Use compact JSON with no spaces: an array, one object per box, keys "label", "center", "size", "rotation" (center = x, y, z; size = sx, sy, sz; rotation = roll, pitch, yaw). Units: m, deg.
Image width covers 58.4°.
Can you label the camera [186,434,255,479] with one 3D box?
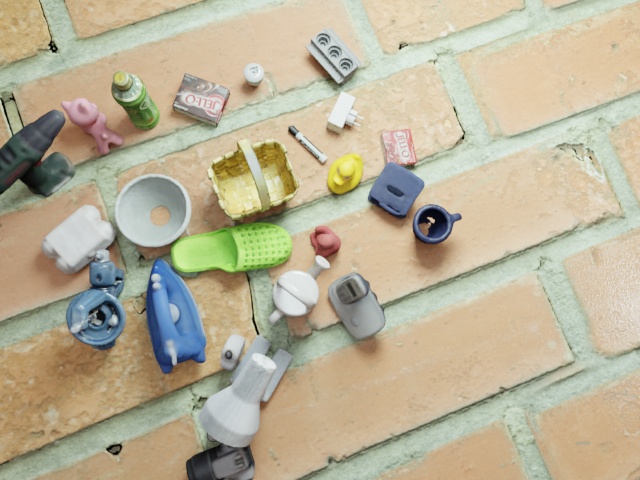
[{"label":"camera","center":[-0.218,0.461,1.219],"size":[0.137,0.100,0.143],"rotation":[-19,84,-7]}]

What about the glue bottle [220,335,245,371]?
[{"label":"glue bottle","center":[-0.189,0.242,1.216],"size":[0.037,0.173,0.078],"rotation":[17,81,-2]}]

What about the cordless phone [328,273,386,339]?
[{"label":"cordless phone","center":[0.088,0.140,1.247],"size":[0.094,0.185,0.147],"rotation":[-32,85,-8]}]

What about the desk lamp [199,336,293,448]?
[{"label":"desk lamp","center":[-0.149,0.308,1.190],"size":[0.118,0.213,0.203],"rotation":[30,81,1]}]

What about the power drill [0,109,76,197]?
[{"label":"power drill","center":[-0.608,-0.170,1.223],"size":[0.230,0.208,0.075],"rotation":[-44,87,-9]}]

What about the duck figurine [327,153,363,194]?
[{"label":"duck figurine","center":[0.063,-0.163,1.337],"size":[0.077,0.086,0.105],"rotation":[38,81,2]}]

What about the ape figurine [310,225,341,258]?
[{"label":"ape figurine","center":[0.012,0.005,1.307],"size":[0.076,0.092,0.078],"rotation":[17,81,-2]}]

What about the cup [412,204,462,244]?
[{"label":"cup","center":[0.264,-0.035,1.331],"size":[0.118,0.095,0.092],"rotation":[-17,83,-7]}]

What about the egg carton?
[{"label":"egg carton","center":[-0.535,0.000,1.275],"size":[0.150,0.069,0.107],"rotation":[-44,87,-9]}]

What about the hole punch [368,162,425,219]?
[{"label":"hole punch","center":[0.178,-0.114,1.337],"size":[0.108,0.091,0.101],"rotation":[31,81,0]}]

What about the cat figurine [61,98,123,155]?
[{"label":"cat figurine","center":[-0.515,-0.266,1.290],"size":[0.067,0.117,0.128],"rotation":[-41,87,-9]}]

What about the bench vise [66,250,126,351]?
[{"label":"bench vise","center":[-0.478,0.126,1.186],"size":[0.121,0.219,0.207],"rotation":[-16,83,-6]}]

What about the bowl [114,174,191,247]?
[{"label":"bowl","center":[-0.370,-0.061,1.294],"size":[0.167,0.074,0.167],"rotation":[1,82,-4]}]

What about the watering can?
[{"label":"watering can","center":[-0.049,0.109,1.235],"size":[0.101,0.194,0.173],"rotation":[19,81,-1]}]

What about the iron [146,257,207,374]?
[{"label":"iron","center":[-0.330,0.154,1.233],"size":[0.118,0.141,0.258],"rotation":[-17,84,-6]}]
